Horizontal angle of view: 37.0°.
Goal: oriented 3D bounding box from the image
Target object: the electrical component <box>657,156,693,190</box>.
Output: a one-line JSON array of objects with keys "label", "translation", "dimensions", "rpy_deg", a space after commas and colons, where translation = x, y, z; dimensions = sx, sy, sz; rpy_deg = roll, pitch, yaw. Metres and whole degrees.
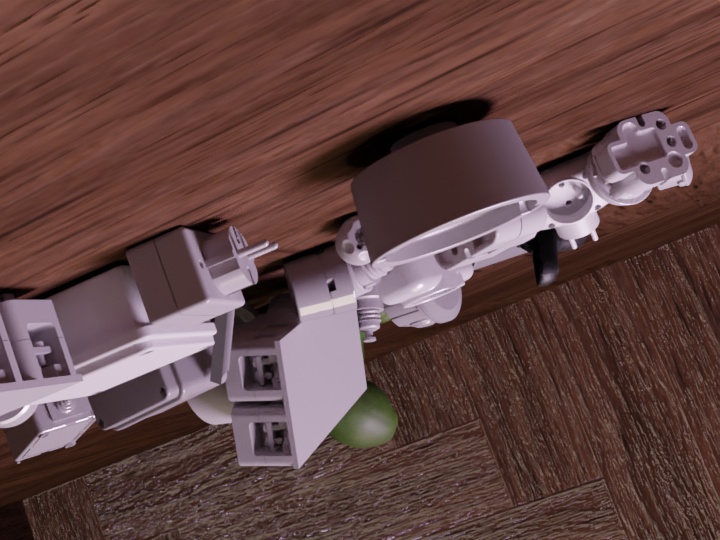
[{"label": "electrical component", "translation": [0.266, -0.092, 0.970], "dimensions": [0.062, 0.048, 0.048], "rpy_deg": [-16, 175, 19]}]

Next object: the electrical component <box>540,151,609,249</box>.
[{"label": "electrical component", "translation": [0.176, -0.052, 0.895], "dimensions": [0.077, 0.079, 0.044], "rpy_deg": [-22, -151, 11]}]

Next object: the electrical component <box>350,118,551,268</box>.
[{"label": "electrical component", "translation": [0.046, -0.049, 0.610], "dimensions": [0.108, 0.060, 0.108], "rpy_deg": [-21, 173, -3]}]

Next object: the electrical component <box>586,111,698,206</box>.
[{"label": "electrical component", "translation": [0.211, -0.083, 0.831], "dimensions": [0.078, 0.058, 0.057], "rpy_deg": [-18, 169, -22]}]

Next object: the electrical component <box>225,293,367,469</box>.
[{"label": "electrical component", "translation": [-0.056, 0.085, 0.929], "dimensions": [0.060, 0.105, 0.186], "rpy_deg": [-4, -167, 18]}]

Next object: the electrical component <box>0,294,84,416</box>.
[{"label": "electrical component", "translation": [-0.270, 0.070, 0.605], "dimensions": [0.186, 0.060, 0.105], "rpy_deg": [-23, 172, 14]}]

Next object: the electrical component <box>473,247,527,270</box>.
[{"label": "electrical component", "translation": [0.117, -0.025, 1.045], "dimensions": [0.077, 0.043, 0.079], "rpy_deg": [-17, 180, -31]}]

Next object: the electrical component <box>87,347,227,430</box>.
[{"label": "electrical component", "translation": [-0.168, 0.074, 0.848], "dimensions": [0.057, 0.078, 0.113], "rpy_deg": [-16, 171, -47]}]

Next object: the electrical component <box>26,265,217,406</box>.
[{"label": "electrical component", "translation": [-0.166, 0.042, 0.698], "dimensions": [0.109, 0.056, 0.109], "rpy_deg": [-23, 173, 13]}]

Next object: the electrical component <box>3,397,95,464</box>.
[{"label": "electrical component", "translation": [-0.290, 0.130, 1.002], "dimensions": [0.062, 0.061, 0.096], "rpy_deg": [-14, 162, -40]}]

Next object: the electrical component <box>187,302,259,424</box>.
[{"label": "electrical component", "translation": [-0.123, 0.086, 0.958], "dimensions": [0.060, 0.108, 0.108], "rpy_deg": [-17, 174, 20]}]

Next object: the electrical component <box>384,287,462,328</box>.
[{"label": "electrical component", "translation": [0.059, 0.017, 1.053], "dimensions": [0.051, 0.080, 0.080], "rpy_deg": [-21, 174, 36]}]

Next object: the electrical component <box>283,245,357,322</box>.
[{"label": "electrical component", "translation": [-0.033, 0.012, 0.862], "dimensions": [0.047, 0.055, 0.055], "rpy_deg": [-16, 172, -7]}]

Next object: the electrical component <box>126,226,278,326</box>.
[{"label": "electrical component", "translation": [-0.086, -0.002, 0.639], "dimensions": [0.077, 0.047, 0.066], "rpy_deg": [-22, 173, 10]}]

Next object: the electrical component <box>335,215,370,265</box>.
[{"label": "electrical component", "translation": [-0.002, -0.020, 0.793], "dimensions": [0.035, 0.035, 0.061], "rpy_deg": [-19, 175, -13]}]

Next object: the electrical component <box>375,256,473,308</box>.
[{"label": "electrical component", "translation": [0.055, -0.003, 0.971], "dimensions": [0.054, 0.059, 0.095], "rpy_deg": [-27, 170, 41]}]

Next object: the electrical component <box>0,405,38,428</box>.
[{"label": "electrical component", "translation": [-0.304, 0.105, 0.790], "dimensions": [0.138, 0.052, 0.073], "rpy_deg": [-19, 173, -13]}]

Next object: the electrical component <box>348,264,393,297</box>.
[{"label": "electrical component", "translation": [0.000, 0.000, 0.916], "dimensions": [0.078, 0.040, 0.040], "rpy_deg": [-25, 172, 26]}]

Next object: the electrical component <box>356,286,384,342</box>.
[{"label": "electrical component", "translation": [0.005, 0.029, 1.020], "dimensions": [0.040, 0.078, 0.040], "rpy_deg": [-6, 165, -2]}]

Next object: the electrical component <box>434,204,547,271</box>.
[{"label": "electrical component", "translation": [0.100, -0.041, 0.841], "dimensions": [0.059, 0.053, 0.095], "rpy_deg": [-17, 172, -28]}]
